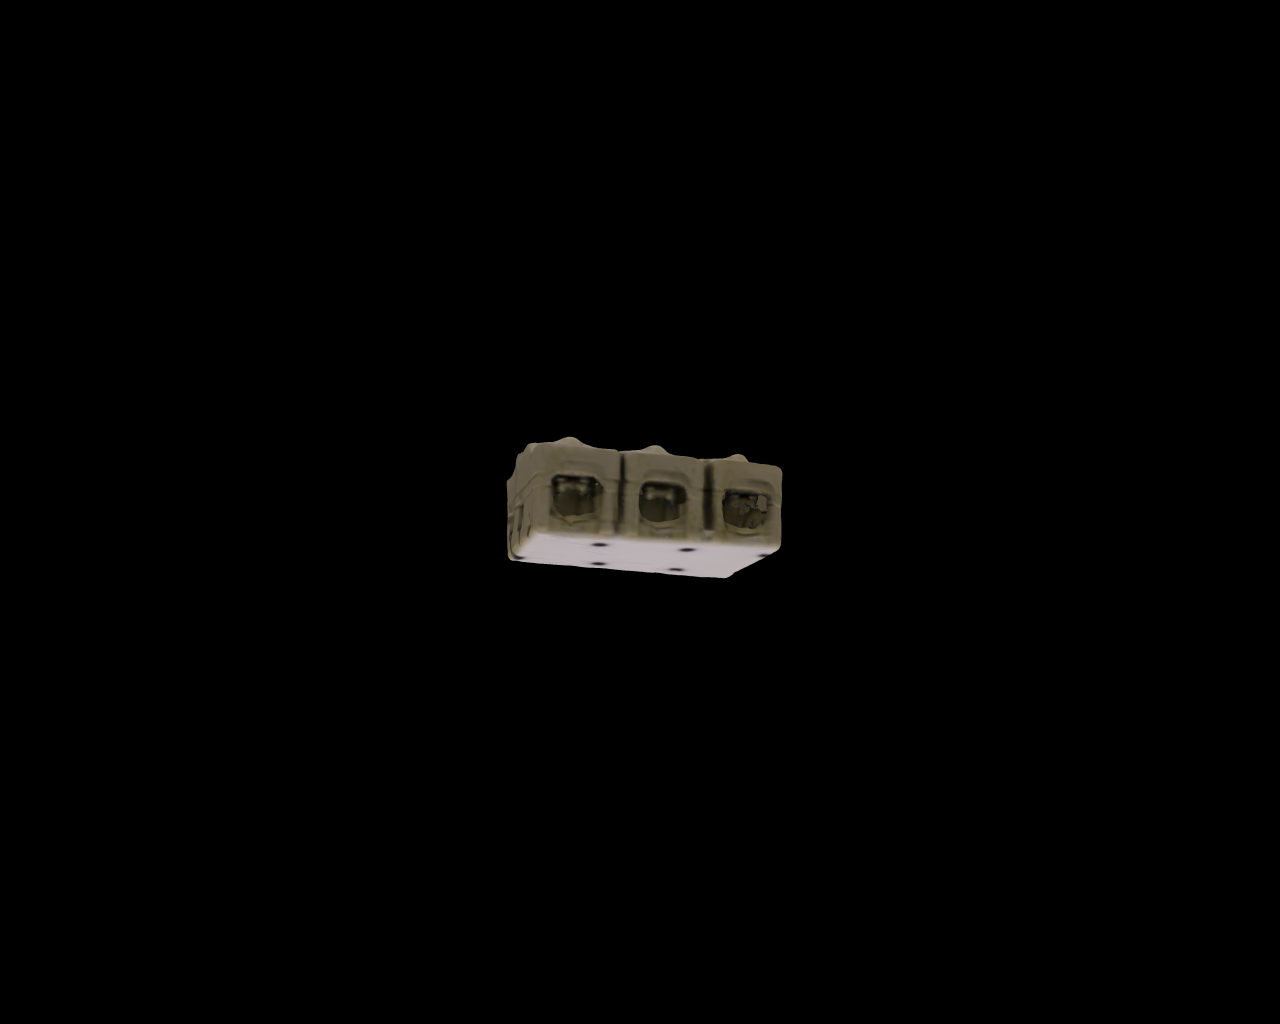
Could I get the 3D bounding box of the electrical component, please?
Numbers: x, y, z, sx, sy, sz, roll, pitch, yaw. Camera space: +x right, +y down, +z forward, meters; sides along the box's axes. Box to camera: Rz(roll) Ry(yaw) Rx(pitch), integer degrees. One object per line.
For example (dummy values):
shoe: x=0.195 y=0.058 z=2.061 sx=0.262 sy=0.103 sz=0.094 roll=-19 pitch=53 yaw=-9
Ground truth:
electrical component: x=0.001 y=-0.003 z=0.650 sx=0.150 sy=0.062 sz=0.089 roll=5 pitch=-15 yaw=-18
